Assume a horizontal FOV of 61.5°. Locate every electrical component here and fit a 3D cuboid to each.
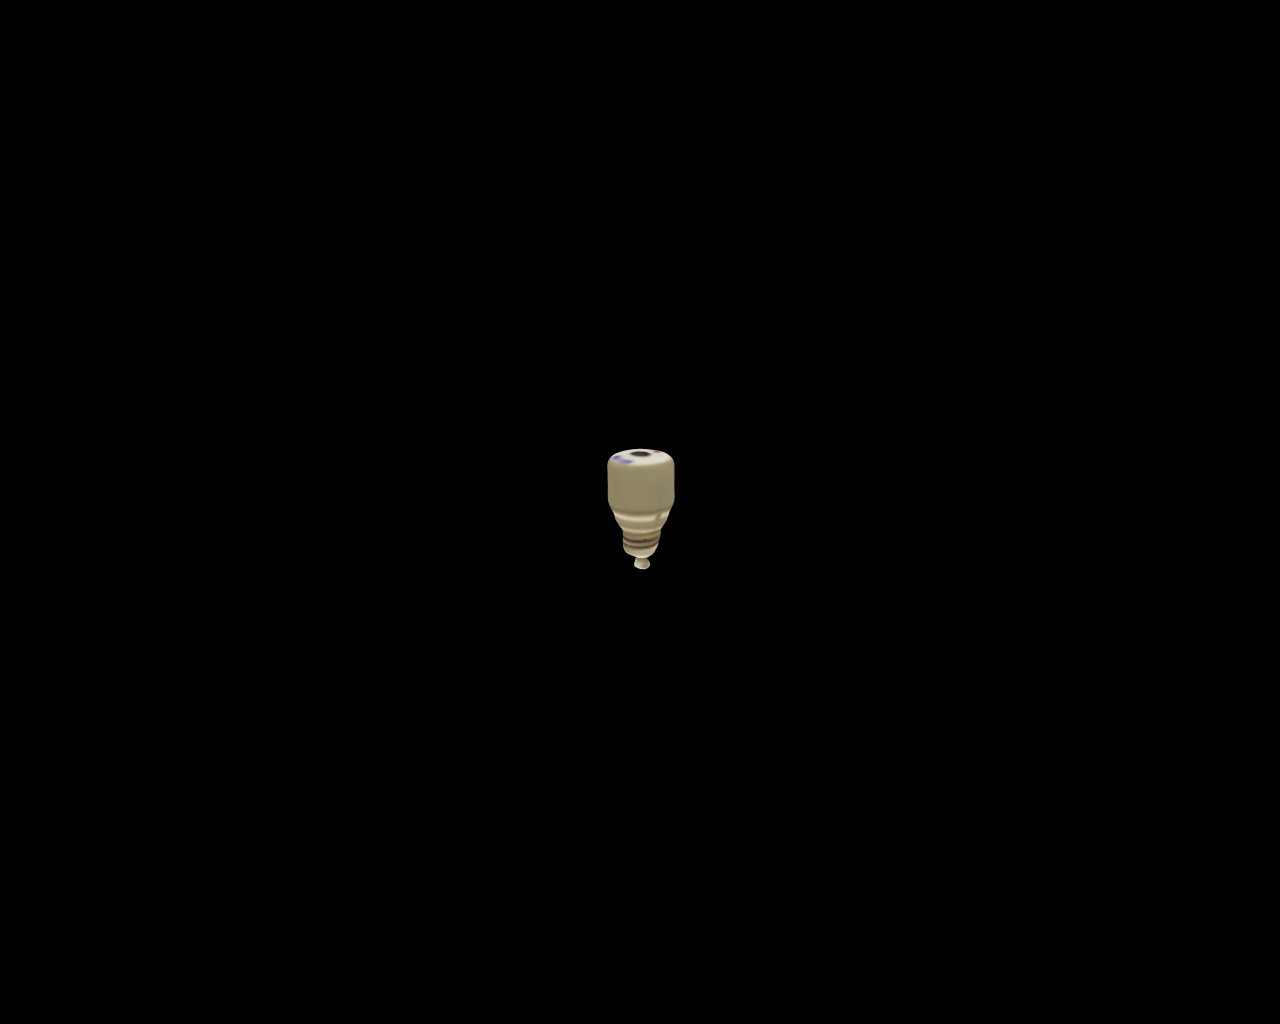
[{"bbox_3d":[0.001,-0.003,0.650,0.040,0.078,0.040,0,18,0],"label":"electrical component"}]
